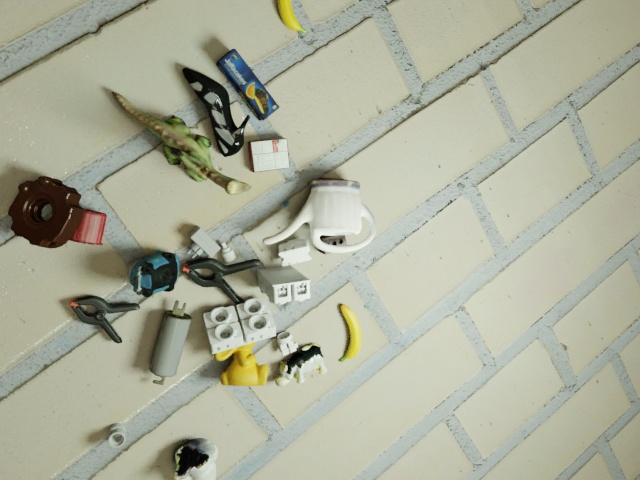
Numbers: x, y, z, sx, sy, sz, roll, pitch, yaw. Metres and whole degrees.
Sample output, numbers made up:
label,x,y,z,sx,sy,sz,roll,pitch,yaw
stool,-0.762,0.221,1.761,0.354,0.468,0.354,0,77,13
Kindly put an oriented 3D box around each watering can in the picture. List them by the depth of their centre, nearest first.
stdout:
label,x,y,z,sx,sy,sz,roll,pitch,yaw
watering can,0.005,-0.076,1.512,0.348,0.103,0.226,2,79,-18

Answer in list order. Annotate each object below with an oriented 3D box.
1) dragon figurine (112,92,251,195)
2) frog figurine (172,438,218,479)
label,x,y,z,sx,sy,sz,roll,pitch,yaw
dragon figurine,-0.354,-0.237,1.309,0.406,0.245,0.122,34,91,-24
frog figurine,-0.357,0.660,1.520,0.139,0.124,0.156,-47,147,-16
